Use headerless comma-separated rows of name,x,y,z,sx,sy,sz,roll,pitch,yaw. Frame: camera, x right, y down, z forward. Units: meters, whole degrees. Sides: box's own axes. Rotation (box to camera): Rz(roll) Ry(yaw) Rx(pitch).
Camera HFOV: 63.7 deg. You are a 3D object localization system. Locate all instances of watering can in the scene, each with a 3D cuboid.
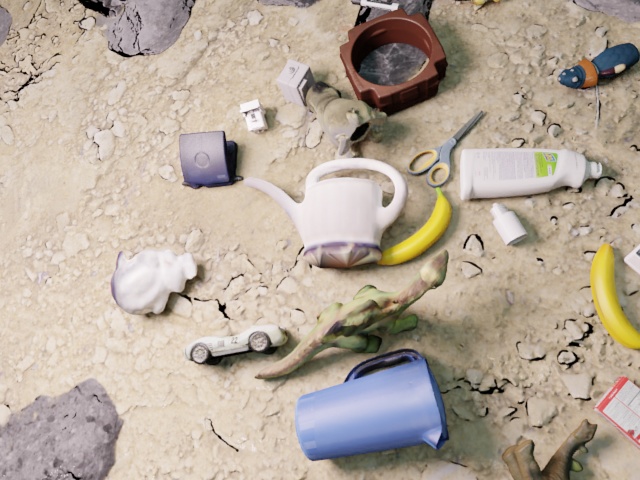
watering can,0.003,-0.052,1.024,0.347,0.102,0.228,-4,70,18

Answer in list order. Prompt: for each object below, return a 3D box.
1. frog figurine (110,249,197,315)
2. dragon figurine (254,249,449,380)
frog figurine,-0.331,0.084,1.041,0.159,0.124,0.136,-1,104,3
dragon figurine,0.047,0.141,0.872,0.411,0.240,0.124,-31,73,-2
